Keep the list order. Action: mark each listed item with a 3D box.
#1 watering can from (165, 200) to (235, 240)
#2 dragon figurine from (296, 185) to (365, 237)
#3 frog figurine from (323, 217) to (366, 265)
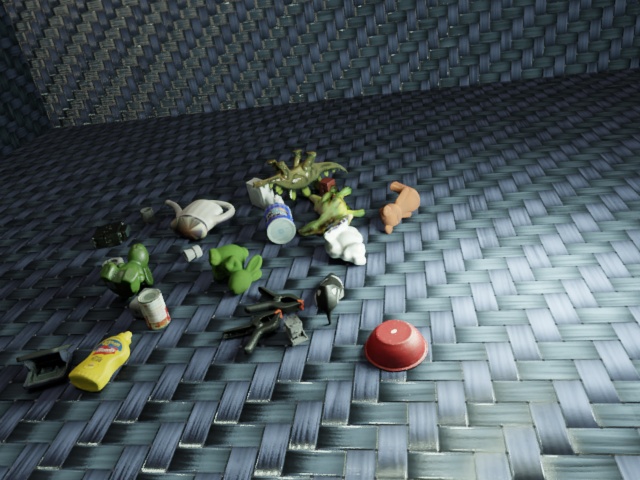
[{"bbox_3d":[-0.512,-0.096,2.041,0.347,0.102,0.229,3,32,19],"label":"watering can"},{"bbox_3d":[0.006,-0.097,1.919,0.246,0.120,0.411,-35,23,-28],"label":"dragon figurine"},{"bbox_3d":[0.094,0.025,1.699,0.139,0.120,0.161,-26,68,-43],"label":"frog figurine"}]
